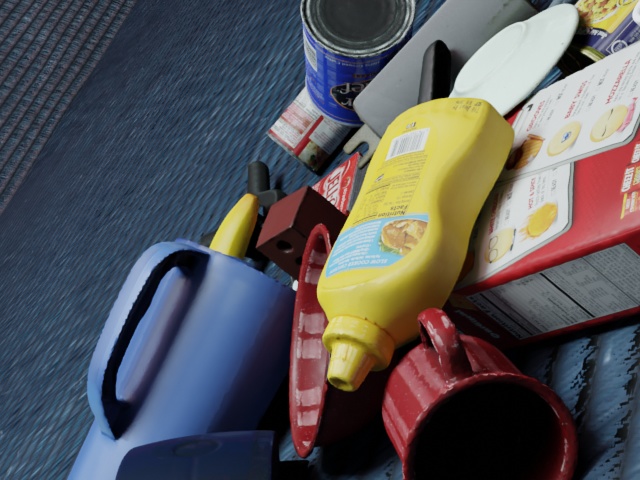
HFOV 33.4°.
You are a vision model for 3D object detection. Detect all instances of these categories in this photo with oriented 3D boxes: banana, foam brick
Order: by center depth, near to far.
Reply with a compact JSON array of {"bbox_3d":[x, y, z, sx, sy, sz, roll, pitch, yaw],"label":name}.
[{"bbox_3d":[-0.006,0.001,0.919,0.053,0.078,0.051,-29,30,46],"label":"foam brick"},{"bbox_3d":[-0.092,0.048,1.047,0.070,0.037,0.197,-20,52,33],"label":"banana"}]

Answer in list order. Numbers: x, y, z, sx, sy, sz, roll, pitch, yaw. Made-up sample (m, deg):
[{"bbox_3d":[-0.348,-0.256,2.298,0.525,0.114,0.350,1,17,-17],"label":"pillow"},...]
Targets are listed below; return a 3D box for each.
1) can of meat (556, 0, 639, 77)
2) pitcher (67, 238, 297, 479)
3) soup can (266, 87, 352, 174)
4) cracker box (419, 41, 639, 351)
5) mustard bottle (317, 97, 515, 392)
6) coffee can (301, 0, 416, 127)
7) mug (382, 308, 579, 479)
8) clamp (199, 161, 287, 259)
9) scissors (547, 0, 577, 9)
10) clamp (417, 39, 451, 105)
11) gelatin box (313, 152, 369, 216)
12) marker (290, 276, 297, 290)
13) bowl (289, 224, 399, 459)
[{"bbox_3d":[0.211,-0.147,0.738,0.084,0.057,0.102,-49,22,4],"label":"can of meat"},{"bbox_3d":[-0.113,0.125,0.841,0.243,0.149,0.145,-63,4,-9],"label":"pitcher"},{"bbox_3d":[0.001,-0.130,1.121,0.102,0.068,0.068,-50,21,5],"label":"soup can"},{"bbox_3d":[0.156,-0.025,0.642,0.214,0.072,0.164,-26,32,51],"label":"cracker box"},{"bbox_3d":[0.048,0.004,0.638,0.096,0.058,0.191,-11,44,48],"label":"mustard bottle"},{"bbox_3d":[0.035,-0.182,1.006,0.102,0.103,0.140,-59,-11,-17],"label":"coffee can"},{"bbox_3d":[0.076,0.090,0.573,0.093,0.117,0.081,-23,17,-3],"label":"mug"},{"bbox_3d":[-0.066,-0.031,1.142,0.172,0.039,0.120,10,75,60],"label":"clamp"},{"bbox_3d":[0.195,-0.194,0.800,0.096,0.016,0.202,-49,-5,-24],"label":"scissors"},{"bbox_3d":[0.087,-0.057,0.835,0.210,0.036,0.165,-54,40,10],"label":"clamp"},{"bbox_3d":[0.015,-0.031,0.991,0.073,0.030,0.089,-36,27,36],"label":"gelatin box"},{"bbox_3d":[-0.021,0.023,0.995,0.020,0.020,0.121,-47,22,14],"label":"marker"},{"bbox_3d":[0.017,0.071,0.739,0.162,0.055,0.162,-175,90,-80],"label":"bowl"}]
